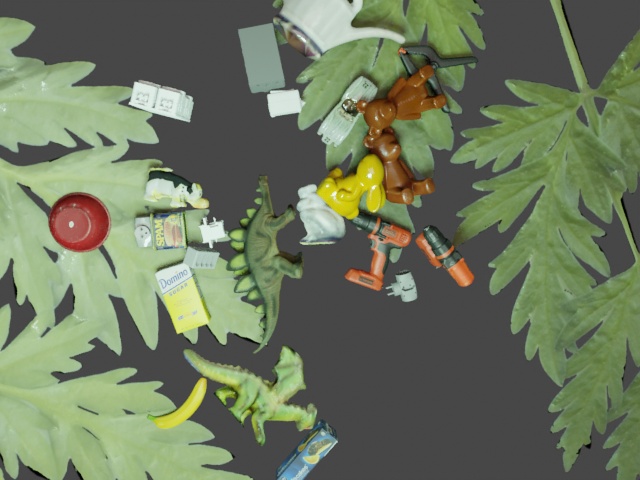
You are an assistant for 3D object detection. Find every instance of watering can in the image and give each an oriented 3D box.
[{"bbox_3d":[0.032,-0.553,1.308,0.346,0.104,0.224,39,93,-7],"label":"watering can"}]

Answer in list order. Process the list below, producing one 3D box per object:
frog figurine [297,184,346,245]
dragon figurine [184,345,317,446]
[{"bbox_3d":[0.004,-0.068,1.355,0.137,0.122,0.160,-1,88,-37],"label":"frog figurine"},{"bbox_3d":[-0.157,0.388,1.411,0.245,0.122,0.408,-39,100,-17],"label":"dragon figurine"}]
